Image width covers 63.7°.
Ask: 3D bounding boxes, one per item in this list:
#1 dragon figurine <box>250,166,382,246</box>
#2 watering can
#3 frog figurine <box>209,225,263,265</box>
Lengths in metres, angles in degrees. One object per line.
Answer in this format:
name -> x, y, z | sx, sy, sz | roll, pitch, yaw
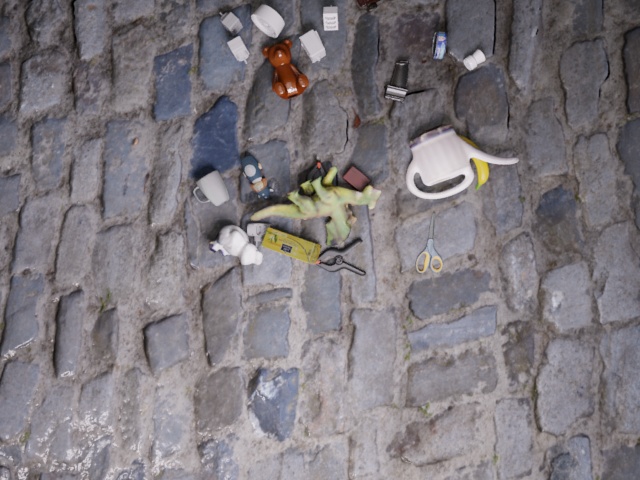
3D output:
dragon figurine -> 0.005, -0.083, 1.655 | 0.408, 0.241, 0.124 | -29, 12, 12
watering can -> 0.429, -0.267, 1.643 | 0.346, 0.225, 0.104 | -22, -5, 11
frog figurine -> -0.255, 0.016, 1.665 | 0.160, 0.134, 0.125 | 8, 60, 23
